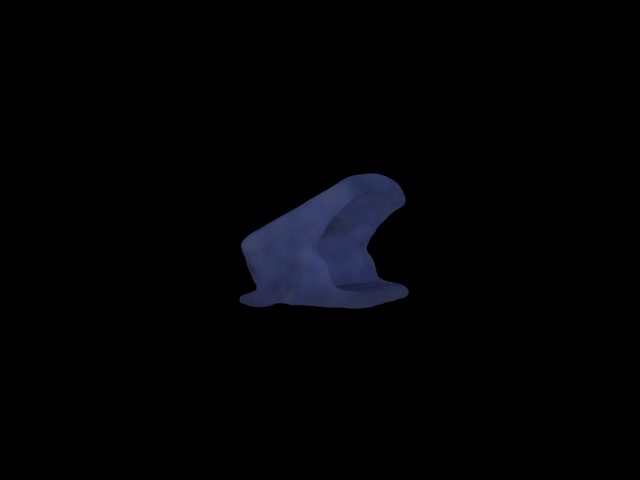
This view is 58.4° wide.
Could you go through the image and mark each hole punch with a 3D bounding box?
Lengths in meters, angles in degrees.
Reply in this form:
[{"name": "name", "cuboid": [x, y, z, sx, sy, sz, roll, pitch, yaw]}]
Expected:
[{"name": "hole punch", "cuboid": [0.004, 0.001, 0.400, 0.100, 0.091, 0.109, 0, 0, 25]}]
